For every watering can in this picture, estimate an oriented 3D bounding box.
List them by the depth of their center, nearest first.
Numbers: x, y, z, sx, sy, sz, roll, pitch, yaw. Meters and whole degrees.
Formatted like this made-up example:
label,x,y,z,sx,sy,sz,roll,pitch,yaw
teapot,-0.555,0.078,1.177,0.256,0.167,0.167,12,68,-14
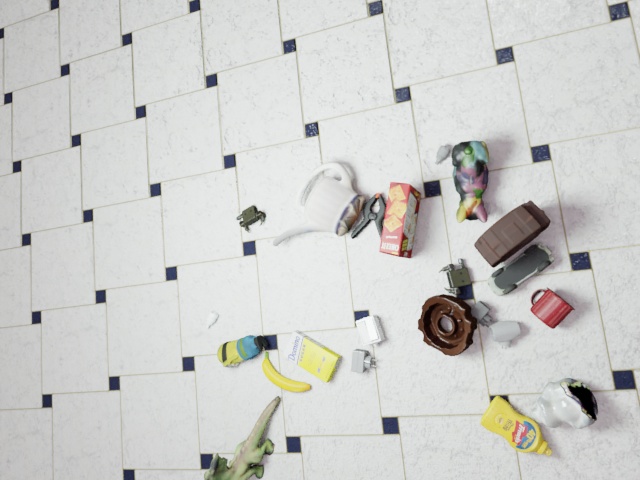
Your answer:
label,x,y,z,sx,sy,sz,roll,pitch,yaw
watering can,0.005,-0.085,1.690,0.226,0.103,0.347,32,93,20

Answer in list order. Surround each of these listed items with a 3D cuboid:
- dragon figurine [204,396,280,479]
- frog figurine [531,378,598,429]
label,x,y,z,sx,sy,sz,roll,pitch,yaw
dragon figurine,-0.263,0.690,1.615,0.123,0.242,0.409,22,93,25
frog figurine,0.664,0.456,1.403,0.138,0.125,0.156,40,134,11
